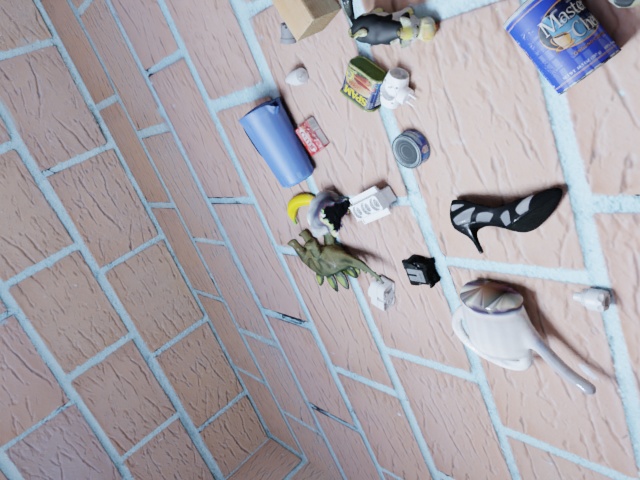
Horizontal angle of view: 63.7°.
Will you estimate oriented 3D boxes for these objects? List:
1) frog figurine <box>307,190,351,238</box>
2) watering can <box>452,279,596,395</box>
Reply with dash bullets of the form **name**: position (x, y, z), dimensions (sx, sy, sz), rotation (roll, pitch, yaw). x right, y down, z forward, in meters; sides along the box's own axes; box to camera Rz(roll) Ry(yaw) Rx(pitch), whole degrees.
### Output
- **frog figurine**: position (0.005, -0.076, 1.504), dimensions (0.159, 0.122, 0.137), rotation (6, 92, 63)
- **watering can**: position (0.438, 0.209, 1.165), dimensions (0.349, 0.105, 0.221), rotation (13, 128, 51)
